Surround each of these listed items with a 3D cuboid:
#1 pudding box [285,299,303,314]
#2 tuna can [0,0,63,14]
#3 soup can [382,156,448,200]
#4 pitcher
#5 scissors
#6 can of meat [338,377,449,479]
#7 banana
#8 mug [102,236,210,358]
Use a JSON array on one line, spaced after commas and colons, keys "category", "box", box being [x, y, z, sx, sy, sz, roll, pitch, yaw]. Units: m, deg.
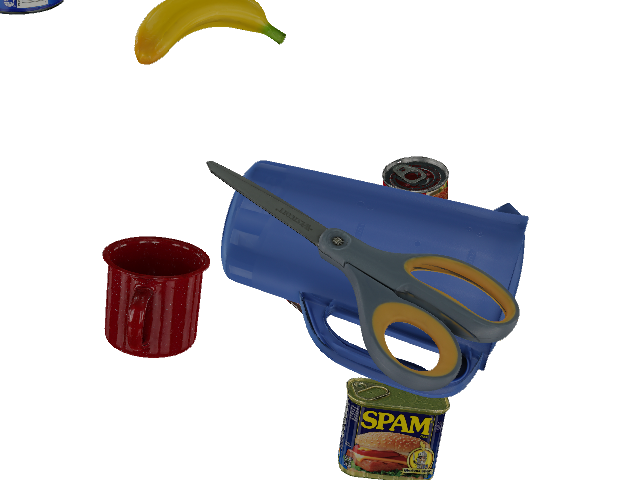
[{"category": "pudding box", "box": [0.012, 0.065, 1.463, 0.113, 0.039, 0.090, -15, 26, -25]}, {"category": "tuna can", "box": [-0.245, -0.213, 0.853, 0.086, 0.034, 0.086, 5, 35, -4]}, {"category": "soup can", "box": [0.100, -0.027, 1.114, 0.068, 0.102, 0.068, -3, 35, 2]}, {"category": "pitcher", "box": [0.042, 0.022, 0.892, 0.243, 0.145, 0.149, 16, 18, 10]}, {"category": "scissors", "box": [0.009, 0.019, 0.588, 0.202, 0.096, 0.016, 21, -40, 10]}, {"category": "can of meat", "box": [0.071, 0.190, 1.062, 0.102, 0.084, 0.057, 7, 17, -4]}, {"category": "banana", "box": [-0.113, -0.208, 1.012, 0.070, 0.037, 0.197, 45, 39, 19]}, {"category": "mug", "box": [-0.148, 0.055, 0.930, 0.093, 0.081, 0.117, 8, 21, -1]}]
